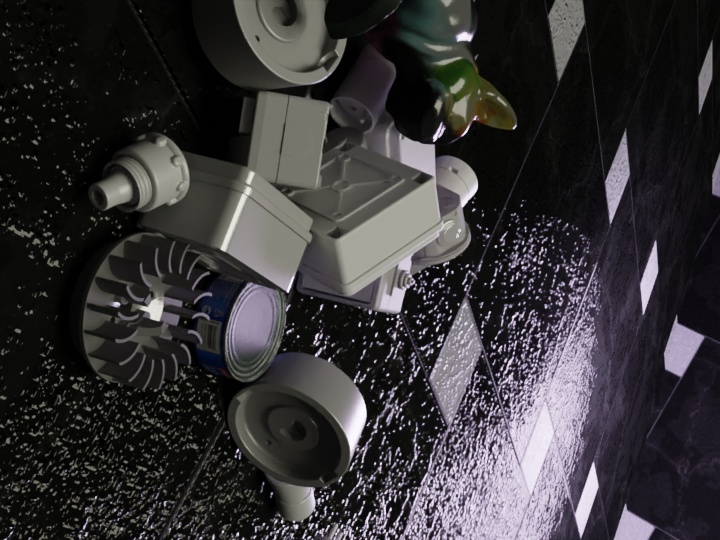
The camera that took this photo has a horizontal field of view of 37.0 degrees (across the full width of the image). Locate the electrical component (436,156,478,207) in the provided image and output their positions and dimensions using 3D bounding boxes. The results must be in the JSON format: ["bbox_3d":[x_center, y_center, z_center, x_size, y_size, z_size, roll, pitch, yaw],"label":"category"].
[{"bbox_3d":[0.088,-0.083,1.121,0.047,0.055,0.055,-52,145,-35],"label":"electrical component"}]

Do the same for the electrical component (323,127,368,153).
[{"bbox_3d":[-0.009,-0.088,0.935,0.040,0.040,0.078,-60,150,-32],"label":"electrical component"}]

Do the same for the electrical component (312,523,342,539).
[{"bbox_3d":[-0.037,0.284,1.042,0.079,0.044,0.077,-61,149,-31],"label":"electrical component"}]

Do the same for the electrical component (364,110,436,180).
[{"bbox_3d":[0.029,-0.096,0.990,0.078,0.057,0.113,-46,140,-48],"label":"electrical component"}]

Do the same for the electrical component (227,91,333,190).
[{"bbox_3d":[-0.062,-0.093,0.783,0.096,0.061,0.061,-160,-101,-77],"label":"electrical component"}]

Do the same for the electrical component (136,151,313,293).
[{"bbox_3d":[-0.091,-0.033,0.751,0.113,0.078,0.057,39,69,-62],"label":"electrical component"}]

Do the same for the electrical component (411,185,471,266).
[{"bbox_3d":[0.067,-0.044,1.068,0.080,0.080,0.051,-52,139,-42],"label":"electrical component"}]

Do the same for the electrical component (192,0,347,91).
[{"bbox_3d":[-0.067,-0.176,0.743,0.108,0.060,0.108,7,80,-47],"label":"electrical component"}]

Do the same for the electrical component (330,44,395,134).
[{"bbox_3d":[0.009,-0.162,0.936,0.081,0.043,0.043,-62,150,-30],"label":"electrical component"}]

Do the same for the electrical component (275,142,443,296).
[{"bbox_3d":[-0.010,-0.043,0.845,0.109,0.109,0.056,-34,131,-29],"label":"electrical component"}]

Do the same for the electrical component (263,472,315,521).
[{"bbox_3d":[-0.060,0.193,0.959,0.044,0.044,0.065,-55,151,-39],"label":"electrical component"}]

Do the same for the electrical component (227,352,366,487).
[{"bbox_3d":[-0.047,0.117,0.880,0.060,0.108,0.108,-56,148,-50],"label":"electrical component"}]

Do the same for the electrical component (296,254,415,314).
[{"bbox_3d":[0.000,0.000,0.929,0.061,0.096,0.061,13,90,-64],"label":"electrical component"}]

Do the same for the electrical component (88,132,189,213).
[{"bbox_3d":[-0.142,-0.056,0.676,0.062,0.048,0.048,-35,132,-46],"label":"electrical component"}]
